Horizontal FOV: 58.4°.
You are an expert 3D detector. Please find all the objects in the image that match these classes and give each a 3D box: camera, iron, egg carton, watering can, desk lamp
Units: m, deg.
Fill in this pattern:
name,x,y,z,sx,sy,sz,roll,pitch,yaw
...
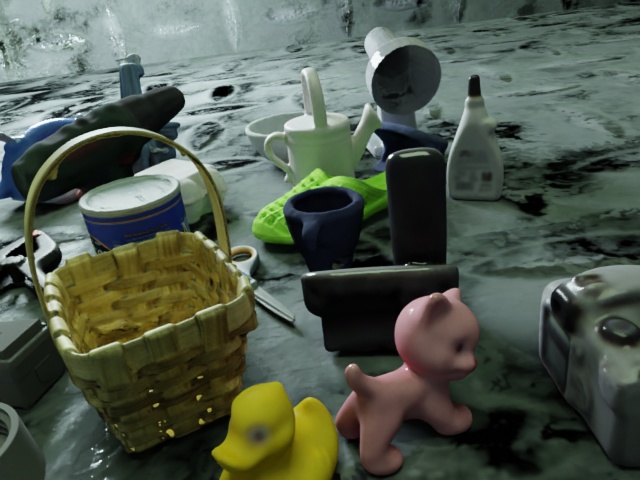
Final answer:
name,x,y,z,sx,sy,sz,roll,pitch,yaw
camera,0.251,0.075,0.429,0.137,0.101,0.143,-7,26,-1
iron,-0.459,-0.159,1.033,0.118,0.142,0.259,6,29,25
egg carton,-0.220,-0.077,0.891,0.149,0.069,0.107,12,32,34
watering can,0.004,-0.164,0.868,0.173,0.194,0.100,-20,29,-24
desk lamp,0.126,-0.255,1.000,0.118,0.214,0.203,-11,26,-7

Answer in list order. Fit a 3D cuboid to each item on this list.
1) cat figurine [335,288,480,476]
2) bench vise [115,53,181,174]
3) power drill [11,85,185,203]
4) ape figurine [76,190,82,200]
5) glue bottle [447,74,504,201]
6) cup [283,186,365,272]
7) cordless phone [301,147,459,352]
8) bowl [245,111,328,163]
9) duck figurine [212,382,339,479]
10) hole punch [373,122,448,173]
name,x,y,z,sx,sy,sz,roll,pitch,yaw
cat figurine,0.070,0.090,0.424,0.128,0.118,0.067,-21,29,-26
bench vise,-0.308,-0.205,1.001,0.121,0.220,0.207,-12,27,-10
power drill,-0.251,-0.069,0.723,0.075,0.209,0.230,18,35,41
ape figurine,-0.350,-0.084,0.910,0.078,0.092,0.076,-9,26,-3
glue bottle,0.214,-0.140,0.792,0.078,0.173,0.037,5,29,24
cup,0.006,0.002,0.644,0.091,0.095,0.118,-1,27,13
cordless phone,0.052,0.005,0.524,0.147,0.185,0.094,-5,26,4
bowl,-0.050,-0.182,1.055,0.167,0.075,0.167,-6,26,3
duck figurine,-0.032,0.136,0.393,0.077,0.086,0.105,14,33,37
hole punch,0.145,-0.157,0.936,0.101,0.091,0.108,-27,32,-34
